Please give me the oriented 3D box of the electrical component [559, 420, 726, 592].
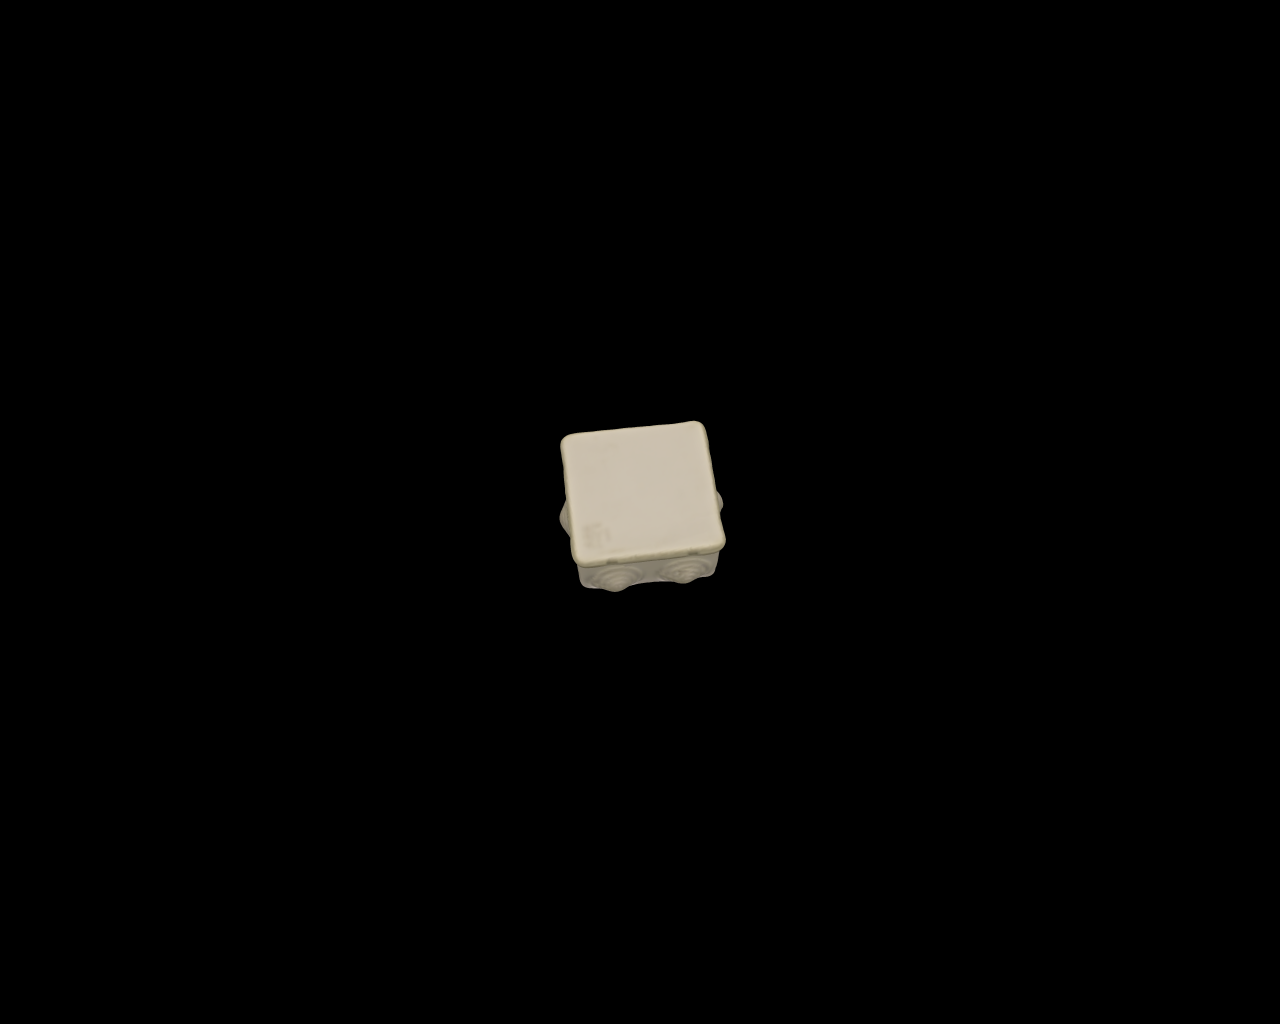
[{"bbox_3d":[0.001,-0.003,0.650,0.100,0.100,0.048,-6,-27,-3],"label":"electrical component"}]
